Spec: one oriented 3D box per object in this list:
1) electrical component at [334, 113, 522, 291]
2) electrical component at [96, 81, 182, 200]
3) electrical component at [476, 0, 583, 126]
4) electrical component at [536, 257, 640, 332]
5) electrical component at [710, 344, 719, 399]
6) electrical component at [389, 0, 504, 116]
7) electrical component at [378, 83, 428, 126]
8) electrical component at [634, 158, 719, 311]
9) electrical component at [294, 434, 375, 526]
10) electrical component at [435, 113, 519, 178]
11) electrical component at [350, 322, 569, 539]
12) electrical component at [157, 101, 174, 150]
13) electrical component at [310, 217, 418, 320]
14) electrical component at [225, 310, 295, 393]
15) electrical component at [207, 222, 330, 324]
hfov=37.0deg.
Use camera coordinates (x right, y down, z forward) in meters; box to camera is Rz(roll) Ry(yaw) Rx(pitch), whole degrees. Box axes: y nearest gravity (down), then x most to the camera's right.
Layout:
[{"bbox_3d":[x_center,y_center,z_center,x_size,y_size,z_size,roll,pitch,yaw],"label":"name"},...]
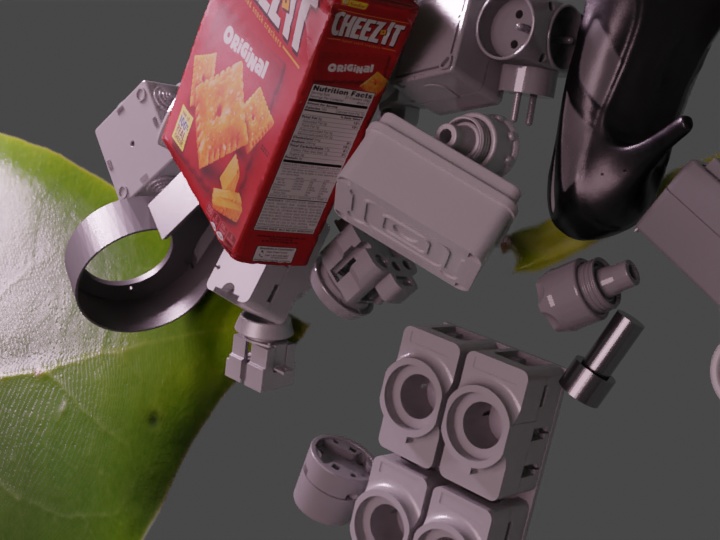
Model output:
[{"bbox_3d":[0.045,-0.045,0.724,0.113,0.078,0.057,32,73,7],"label":"electrical component"},{"bbox_3d":[-0.187,-0.112,0.969,0.100,0.048,0.099,-35,68,34],"label":"electrical component"},{"bbox_3d":[0.112,-0.134,0.698,0.044,0.077,0.079,14,99,39],"label":"electrical component"},{"bbox_3d":[0.148,0.012,0.688,0.062,0.043,0.043,-26,73,36],"label":"electrical component"},{"bbox_3d":[0.232,0.057,0.612,0.055,0.047,0.055,-1,89,40],"label":"electrical component"},{"bbox_3d":[0.071,-0.160,0.737,0.062,0.061,0.096,-2,67,49],"label":"electrical component"},{"bbox_3d":[0.020,-0.147,0.789,0.058,0.057,0.078,12,97,40],"label":"electrical component"},{"bbox_3d":[0.220,-0.015,0.615,0.096,0.062,0.061,50,119,29],"label":"electrical component"},{"bbox_3d":[-0.020,0.161,0.820,0.055,0.055,0.047,39,117,34],"label":"electrical component"},{"bbox_3d":[0.076,-0.087,0.737,0.048,0.062,0.048,-3,85,39],"label":"electrical component"},{"bbox_3d":[0.063,0.141,0.745,0.105,0.060,0.186,20,102,39],"label":"electrical component"},{"bbox_3d":[-0.106,-0.150,0.896,0.074,0.052,0.138,27,99,-4],"label":"electrical component"},{"bbox_3d":[0.000,0.000,0.804,0.057,0.058,0.078,-43,63,28],"label":"electrical component"},{"bbox_3d":[-0.080,0.064,0.878,0.066,0.048,0.055,20,110,39],"label":"electrical component"},{"bbox_3d":[-0.069,-0.009,0.849,0.050,0.056,0.089,19,78,40],"label":"electrical component"}]
